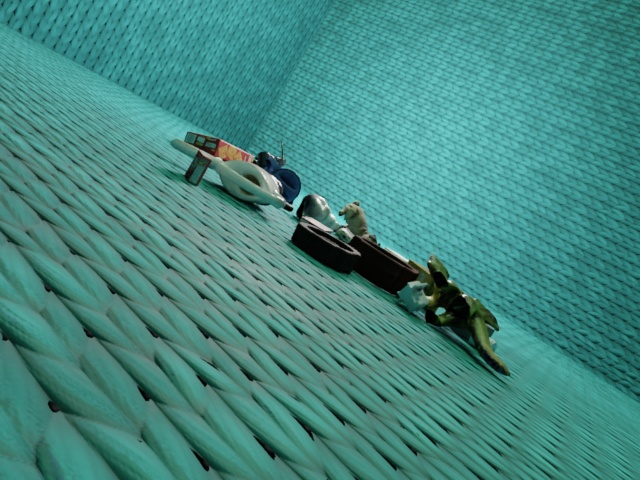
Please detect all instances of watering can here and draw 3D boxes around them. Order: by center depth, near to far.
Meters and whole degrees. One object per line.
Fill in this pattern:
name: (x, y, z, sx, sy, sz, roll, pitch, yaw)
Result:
watering can: (-0.235, -0.183, 1.443, 0.349, 0.104, 0.224, 31, 5, 10)

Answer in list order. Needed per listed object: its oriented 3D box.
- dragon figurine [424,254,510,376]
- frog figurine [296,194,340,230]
dragon figurine: (0.375, 0.179, 1.288, 0.242, 0.120, 0.418, 11, 32, -41)
frog figurine: (0.006, -0.091, 1.809, 0.159, 0.124, 0.137, 18, -10, -17)
